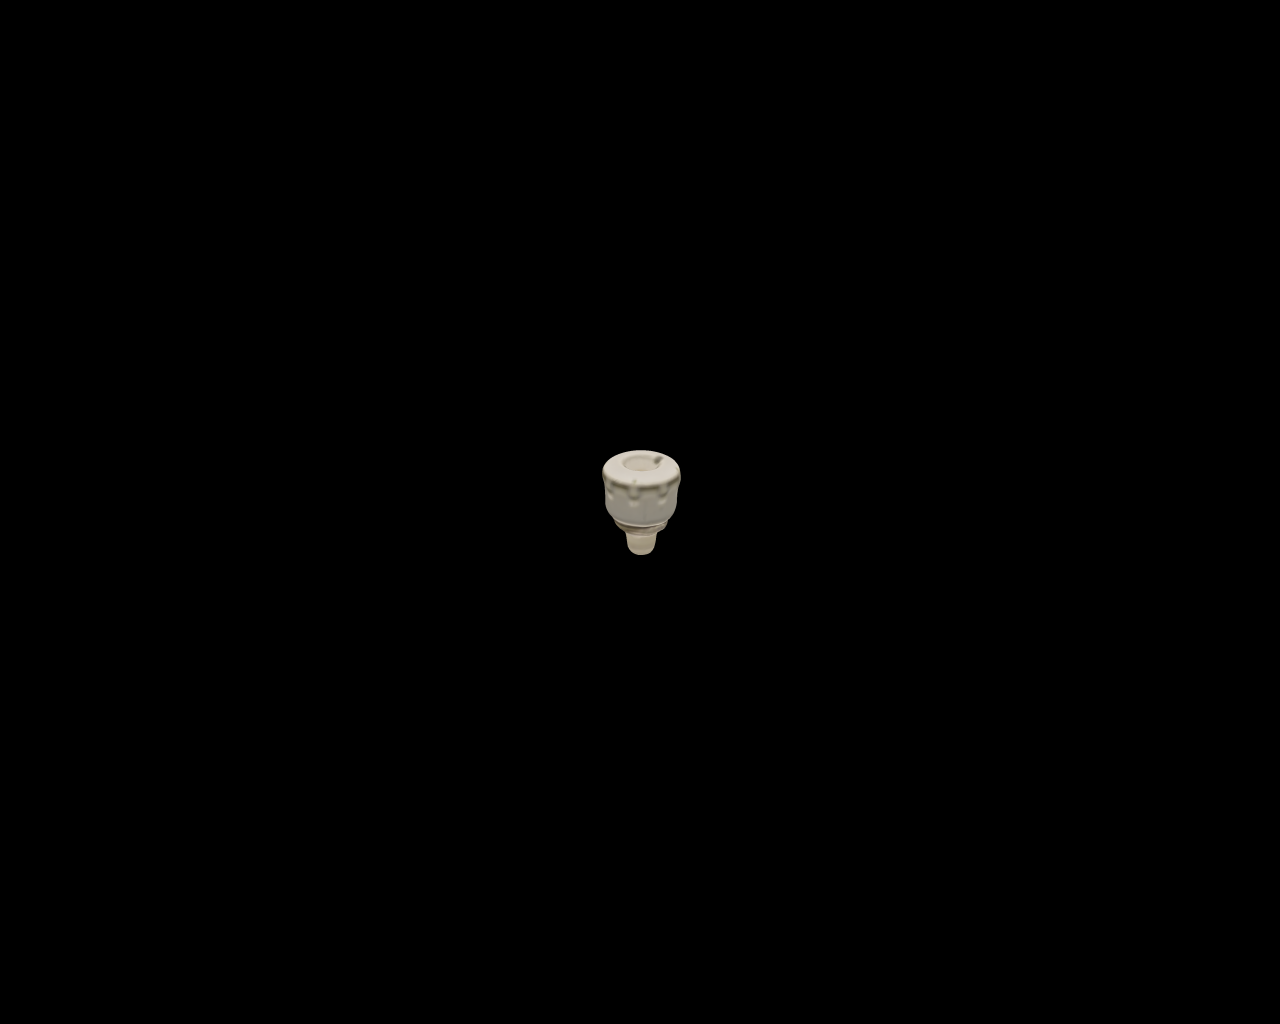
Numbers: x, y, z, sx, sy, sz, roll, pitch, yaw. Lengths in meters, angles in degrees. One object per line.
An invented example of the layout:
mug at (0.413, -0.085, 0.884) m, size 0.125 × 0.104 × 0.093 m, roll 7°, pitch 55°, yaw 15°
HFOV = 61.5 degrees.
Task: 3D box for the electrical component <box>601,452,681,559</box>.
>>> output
electrical component at (0.001, -0.003, 0.650) m, size 0.048 × 0.062 × 0.048 m, roll 0°, pitch 27°, yaw 0°
